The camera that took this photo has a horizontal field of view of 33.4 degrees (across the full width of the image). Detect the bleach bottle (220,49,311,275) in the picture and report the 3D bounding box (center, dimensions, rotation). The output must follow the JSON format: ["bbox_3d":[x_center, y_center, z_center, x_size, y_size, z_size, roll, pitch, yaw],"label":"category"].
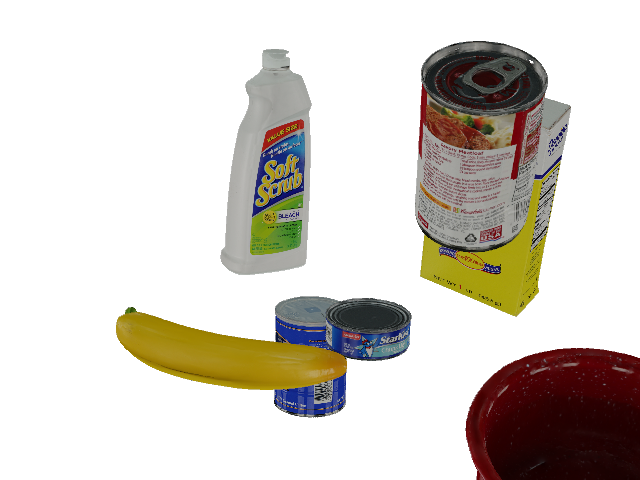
[{"bbox_3d":[-0.061,-0.091,1.219,0.102,0.251,0.068,-7,21,-26],"label":"bleach bottle"}]

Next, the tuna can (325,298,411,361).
[{"bbox_3d":[0.047,0.089,1.067,0.086,0.034,0.086,1,18,-1],"label":"tuna can"}]

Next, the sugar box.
[{"bbox_3d":[0.131,-0.033,0.825,0.093,0.176,0.048,22,44,26],"label":"sugar box"}]

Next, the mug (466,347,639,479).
[{"bbox_3d":[0.109,0.101,0.388,0.117,0.081,0.093,5,36,8],"label":"mug"}]

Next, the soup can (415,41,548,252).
[{"bbox_3d":[0.089,-0.052,0.607,0.068,0.102,0.068,-1,43,1],"label":"soup can"}]

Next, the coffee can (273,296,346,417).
[{"bbox_3d":[-0.013,0.160,1.482,0.103,0.140,0.103,1,17,-1],"label":"coffee can"}]

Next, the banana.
[{"bbox_3d":[-0.081,0.081,0.803,0.198,0.037,0.069,13,29,21],"label":"banana"}]
